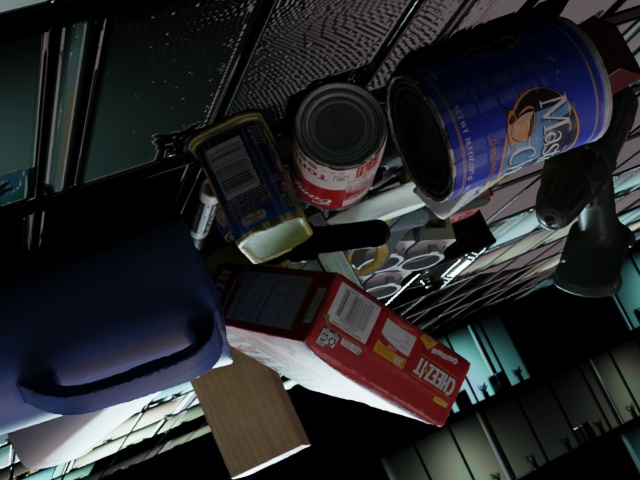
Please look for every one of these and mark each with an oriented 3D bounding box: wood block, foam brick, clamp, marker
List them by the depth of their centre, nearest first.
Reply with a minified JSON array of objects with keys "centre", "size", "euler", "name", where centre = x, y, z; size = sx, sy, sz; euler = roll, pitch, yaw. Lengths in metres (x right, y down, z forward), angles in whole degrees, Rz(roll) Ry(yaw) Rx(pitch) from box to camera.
[{"centre":[-0.097,-0.019,0.887],"size":[0.020,0.020,0.121],"euler":[-21,165,-20],"name":"marker"},{"centre":[0.237,-0.153,0.924],"size":[0.053,0.051,0.078],"euler":[-31,167,28],"name":"foam brick"},{"centre":[0.057,-0.071,0.937],"size":[0.165,0.036,0.209],"euler":[-31,173,19],"name":"clamp"},{"centre":[-0.007,0.001,0.994],"size":[0.120,0.039,0.171],"euler":[-3,-177,-10],"name":"clamp"},{"centre":[-0.097,0.164,1.247],"size":[0.090,0.206,0.091],"euler":[-26,168,2],"name":"wood block"}]

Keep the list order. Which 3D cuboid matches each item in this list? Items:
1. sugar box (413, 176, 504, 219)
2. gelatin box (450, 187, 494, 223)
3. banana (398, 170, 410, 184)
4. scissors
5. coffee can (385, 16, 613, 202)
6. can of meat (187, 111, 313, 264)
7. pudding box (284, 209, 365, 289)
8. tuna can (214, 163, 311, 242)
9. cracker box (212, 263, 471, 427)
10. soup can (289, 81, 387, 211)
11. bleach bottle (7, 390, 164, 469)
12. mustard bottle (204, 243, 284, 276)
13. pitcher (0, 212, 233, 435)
[{"centre":[0.166,-0.089,0.955],"size":[0.175,0.048,0.093],"euler":[-36,168,-41],"name":"sugar box"},{"centre":[0.163,-0.040,1.326],"size":[0.089,0.030,0.073],"euler":[-21,168,-17],"name":"gelatin box"},{"centre":[0.142,-0.064,1.155],"size":[0.070,0.037,0.197],"euler":[-29,168,16],"name":"banana"},{"centre":[0.096,-0.006,1.135],"size":[0.201,0.096,0.016],"euler":[4,-171,-30],"name":"scissors"},{"centre":[0.135,-0.101,0.817],"size":[0.140,0.103,0.103],"euler":[-22,168,-14],"name":"coffee can"},{"centre":[-0.047,-0.035,0.773],"size":[0.057,0.084,0.102],"euler":[-25,168,1],"name":"can of meat"},{"centre":[-0.005,0.037,1.105],"size":[0.039,0.113,0.090],"euler":[-25,171,-36],"name":"pudding box"},{"centre":[-0.050,-0.031,0.911],"size":[0.086,0.034,0.086],"euler":[-24,169,-5],"name":"tuna can"},{"centre":[0.004,0.092,0.964],"size":[0.214,0.164,0.072],"euler":[2,-119,58],"name":"cracker box"},{"centre":[0.012,-0.068,0.792],"size":[0.068,0.068,0.102],"euler":[-23,168,-8],"name":"soup can"},{"centre":[-0.189,0.137,1.020],"size":[0.251,0.068,0.102],"euler":[-35,167,30],"name":"bleach bottle"},{"centre":[-0.118,0.064,1.130],"size":[0.096,0.058,0.192],"euler":[-19,168,-35],"name":"mustard bottle"},{"centre":[-0.197,0.081,0.853],"size":[0.242,0.145,0.149],"euler":[-20,167,-10],"name":"pitcher"}]
